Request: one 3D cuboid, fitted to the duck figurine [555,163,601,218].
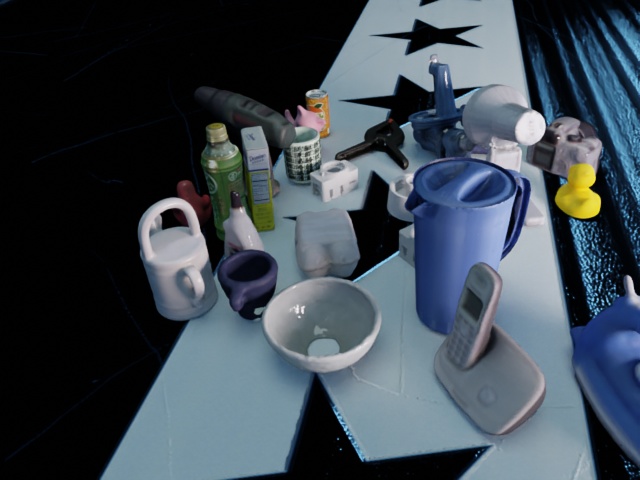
[{"bbox_3d":[0.485,-0.098,1.066,0.077,0.086,0.104,-2,36,4],"label":"duck figurine"}]

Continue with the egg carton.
[{"bbox_3d":[0.009,0.004,0.990,0.107,0.069,0.150,-7,36,-3],"label":"egg carton"}]

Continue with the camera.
[{"bbox_3d":[0.528,-0.204,1.191,0.137,0.101,0.142,-27,42,-27],"label":"camera"}]

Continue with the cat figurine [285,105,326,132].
[{"bbox_3d":[-0.041,-0.259,1.310,0.067,0.118,0.127,-27,42,-27],"label":"cat figurine"}]

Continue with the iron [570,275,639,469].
[{"bbox_3d":[0.398,0.167,0.668,0.118,0.142,0.258,-6,36,-2],"label":"iron"}]

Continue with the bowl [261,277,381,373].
[{"bbox_3d":[0.004,0.131,0.813,0.167,0.075,0.167,-3,36,2],"label":"bowl"}]

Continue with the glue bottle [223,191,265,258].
[{"bbox_3d":[-0.127,-0.006,0.928,0.077,0.173,0.037,20,43,29],"label":"glue bottle"}]

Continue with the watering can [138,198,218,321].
[{"bbox_3d":[-0.230,0.019,0.887,0.172,0.194,0.101,18,42,27],"label":"watering can"}]

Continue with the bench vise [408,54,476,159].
[{"bbox_3d":[0.272,-0.267,1.203,0.122,0.220,0.206,-27,42,-27],"label":"bench vise"}]

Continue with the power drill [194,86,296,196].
[{"bbox_3d":[-0.149,-0.194,1.156,0.228,0.209,0.076,17,42,27],"label":"power drill"}]

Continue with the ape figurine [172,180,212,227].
[{"bbox_3d":[-0.250,-0.074,1.103,0.078,0.092,0.076,-4,36,0],"label":"ape figurine"}]

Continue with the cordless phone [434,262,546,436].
[{"bbox_3d":[0.211,0.131,0.699,0.094,0.185,0.147,-20,39,-20],"label":"cordless phone"}]

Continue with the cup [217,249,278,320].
[{"bbox_3d":[-0.108,0.084,0.871,0.091,0.095,0.118,3,37,10],"label":"cup"}]

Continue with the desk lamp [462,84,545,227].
[{"bbox_3d":[0.346,-0.162,1.058,0.118,0.214,0.203,-9,37,-5],"label":"desk lamp"}]

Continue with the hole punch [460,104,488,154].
[{"bbox_3d":[0.357,-0.250,1.279,0.101,0.091,0.108,3,37,10],"label":"hole punch"}]
